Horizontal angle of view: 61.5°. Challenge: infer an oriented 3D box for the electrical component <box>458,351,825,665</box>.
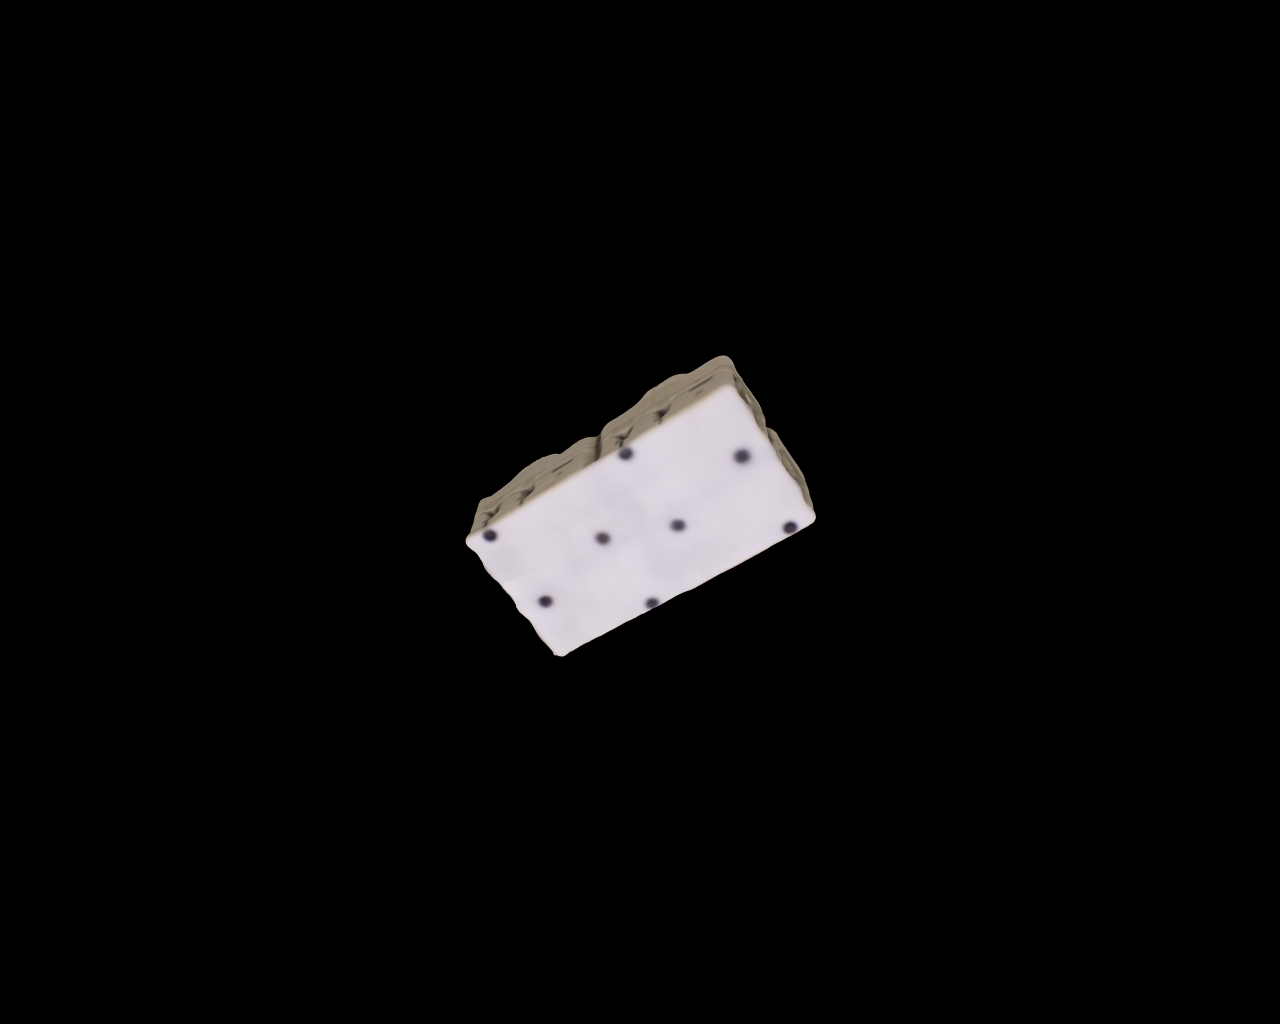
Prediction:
[{"bbox_3d":[0.001,-0.003,0.650,0.186,0.105,0.060,-30,23,14],"label":"electrical component"}]
